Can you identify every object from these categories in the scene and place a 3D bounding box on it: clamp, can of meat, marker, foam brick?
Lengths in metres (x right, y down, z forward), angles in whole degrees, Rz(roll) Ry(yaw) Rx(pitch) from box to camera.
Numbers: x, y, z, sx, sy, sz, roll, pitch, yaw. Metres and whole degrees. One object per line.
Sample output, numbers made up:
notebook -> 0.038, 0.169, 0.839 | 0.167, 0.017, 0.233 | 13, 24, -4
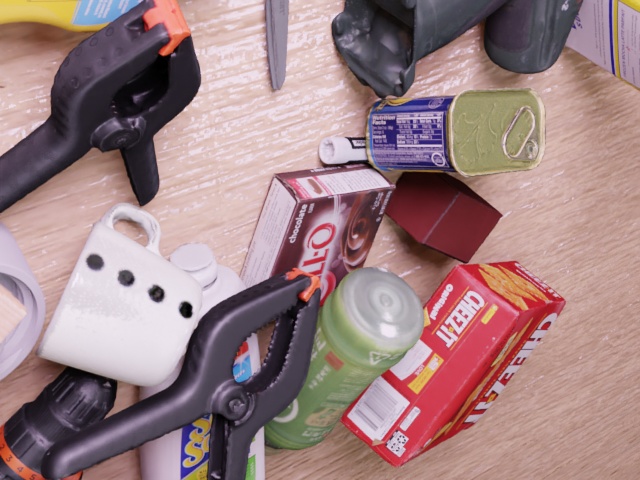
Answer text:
clamp -> -0.073, 0.103, 0.695 | 0.164, 0.036, 0.210 | 35, 81, -37
can of meat -> 0.094, -0.075, 0.747 | 0.101, 0.084, 0.057 | -9, 99, -42
marker -> 0.049, -0.066, 0.779 | 0.120, 0.020, 0.020 | -5, 128, -42
foam brick -> 0.096, -0.022, 0.841 | 0.078, 0.053, 0.051 | 22, 108, -51
clamp -> -0.122, -0.062, 0.565 | 0.120, 0.039, 0.172 | -19, 156, -35

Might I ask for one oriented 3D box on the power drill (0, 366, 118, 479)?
power drill -> -0.149, 0.181, 0.736 | 0.187, 0.057, 0.184 | 35, 107, -28

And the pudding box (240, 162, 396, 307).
pudding box -> -0.005, 0.001, 0.773 | 0.089, 0.039, 0.114 | -11, 133, -38

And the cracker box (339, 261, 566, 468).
cracker box -> 0.124, 0.102, 0.924 | 0.164, 0.072, 0.213 | -55, 160, 13

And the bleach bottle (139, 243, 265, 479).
bleach bottle -> -0.092, 0.109, 0.774 | 0.102, 0.068, 0.251 | -22, 135, -24

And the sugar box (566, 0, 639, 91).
sugar box -> 0.240, -0.146, 0.758 | 0.048, 0.176, 0.093 | -36, 144, -10

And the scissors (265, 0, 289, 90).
scissors -> -0.010, -0.182, 0.612 | 0.096, 0.016, 0.201 | -35, 143, -14

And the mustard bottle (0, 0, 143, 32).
mustard bottle -> -0.117, -0.145, 0.504 | 0.191, 0.058, 0.096 | -10, 134, -39

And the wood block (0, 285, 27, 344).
wood block -> -0.237, -0.007, 0.446 | 0.090, 0.090, 0.206 | -49, 131, -10
